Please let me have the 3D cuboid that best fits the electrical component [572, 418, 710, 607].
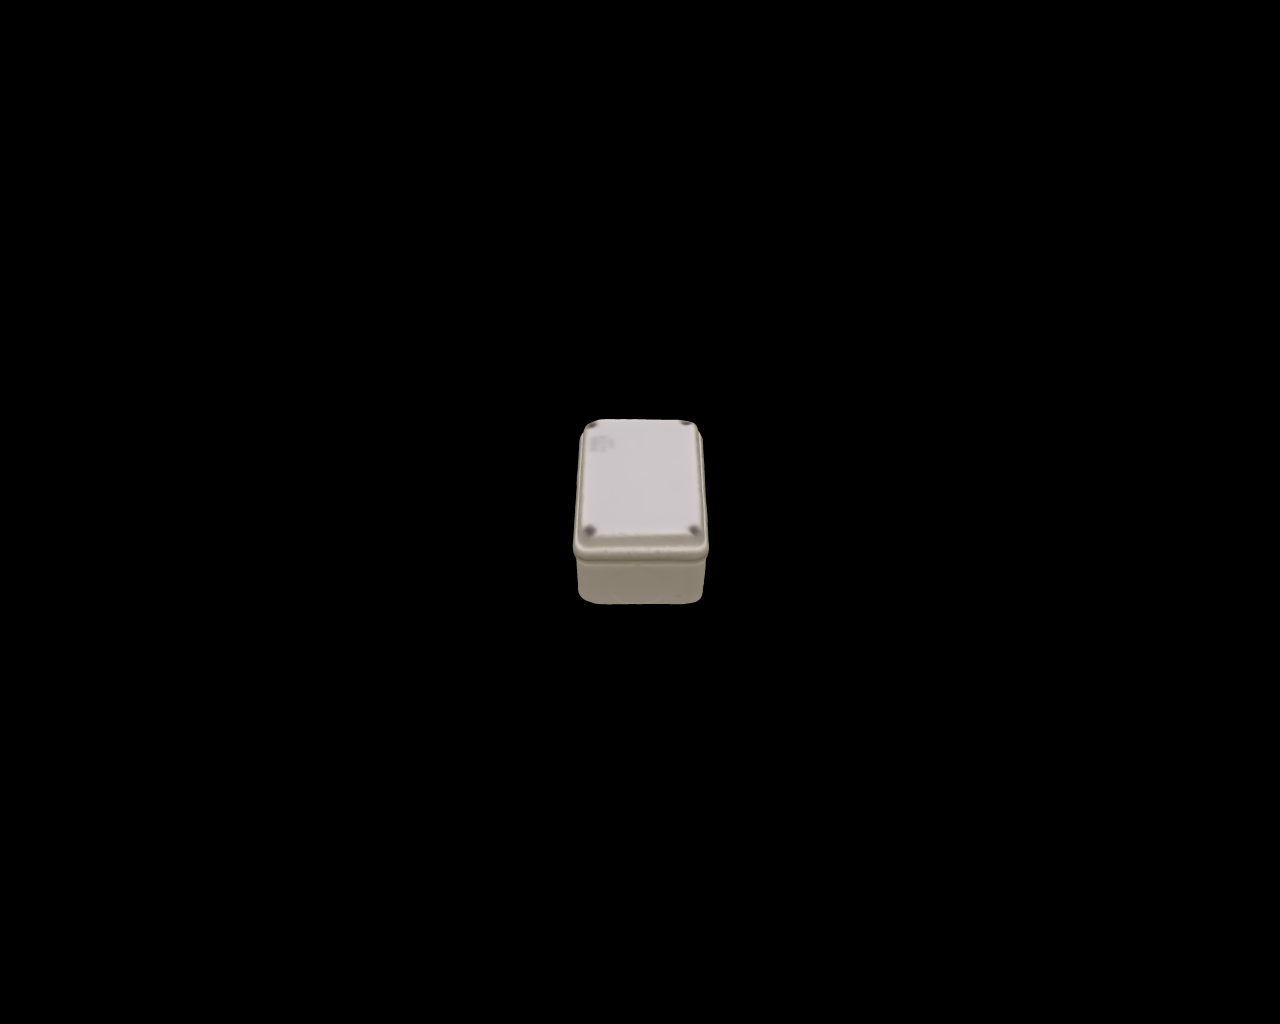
[{"bbox_3d":[0.001,-0.003,0.650,0.078,0.057,0.113,0,44,0],"label":"electrical component"}]
